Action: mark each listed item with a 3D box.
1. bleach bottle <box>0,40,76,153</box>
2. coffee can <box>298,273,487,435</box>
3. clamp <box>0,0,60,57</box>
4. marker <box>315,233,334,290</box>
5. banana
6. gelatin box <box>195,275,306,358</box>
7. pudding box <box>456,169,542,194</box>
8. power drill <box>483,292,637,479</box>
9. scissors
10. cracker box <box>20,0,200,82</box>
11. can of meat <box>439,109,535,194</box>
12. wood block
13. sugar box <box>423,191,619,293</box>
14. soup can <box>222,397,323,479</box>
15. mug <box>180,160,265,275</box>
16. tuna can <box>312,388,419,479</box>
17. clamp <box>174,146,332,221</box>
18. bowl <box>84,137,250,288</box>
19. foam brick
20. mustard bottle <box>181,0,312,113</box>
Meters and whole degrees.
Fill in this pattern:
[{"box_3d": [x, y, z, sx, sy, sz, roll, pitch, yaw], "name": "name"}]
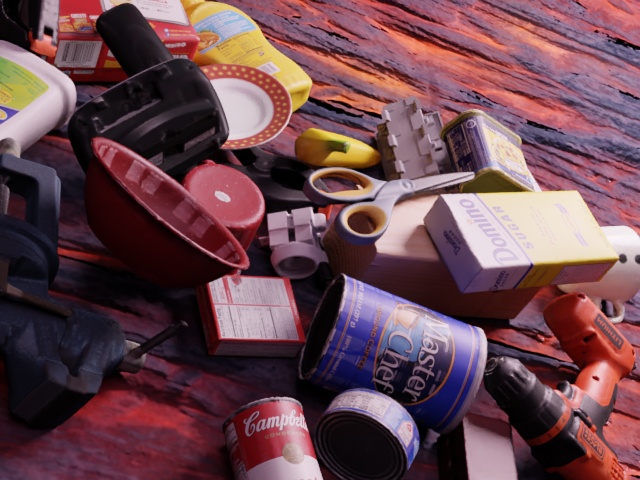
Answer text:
[{"box_3d": [-0.326, -0.082, 0.942, 0.102, 0.068, 0.250, 31, 44, 2], "name": "bleach bottle"}, {"box_3d": [0.064, 0.102, 0.955, 0.140, 0.103, 0.102, 22, 43, -9], "name": "coffee can"}, {"box_3d": [-0.312, -0.257, 1.064, 0.036, 0.165, 0.210, 13, 49, -52], "name": "clamp"}, {"box_3d": [-0.007, 0.001, 1.073, 0.020, 0.020, 0.121, 3, 49, -27], "name": "marker"}, {"box_3d": [0.014, -0.092, 1.118, 0.070, 0.037, 0.197, 20, 7, 11], "name": "banana"}, {"box_3d": [-0.064, 0.069, 0.969, 0.089, 0.030, 0.073, 4, 50, -27], "name": "gelatin box"}, {"box_3d": [0.200, -0.059, 1.235, 0.113, 0.039, 0.090, -3, 52, -33], "name": "pudding box"}, {"box_3d": [0.236, 0.136, 1.025, 0.184, 0.057, 0.187, 48, 41, -15], "name": "power drill"}, {"box_3d": [0.080, -0.034, 1.021, 0.201, 0.016, 0.096, 2, 51, -26], "name": "scissors"}, {"box_3d": [-0.246, -0.264, 1.152, 0.163, 0.072, 0.214, -6, 53, -33], "name": "cracker box"}, {"box_3d": [0.184, -0.081, 1.157, 0.101, 0.058, 0.084, 25, 41, -40], "name": "can of meat"}, {"box_3d": [0.119, 0.016, 1.078, 0.205, 0.091, 0.090, 6, 48, -25], "name": "wood block"}, {"box_3d": [0.196, -0.001, 1.035, 0.175, 0.048, 0.093, -2, 51, -33], "name": "sugar box"}, {"box_3d": [-0.034, 0.186, 0.847, 0.068, 0.069, 0.102, 2, 50, -28], "name": "soup can"}, {"box_3d": [-0.103, -0.025, 0.997, 0.093, 0.082, 0.117, 9, 47, -23], "name": "mug"}, {"box_3d": [0.039, 0.167, 0.892, 0.086, 0.086, 0.033, 35, 41, 4], "name": "tuna can"}, {"box_3d": [-0.062, -0.073, 1.090, 0.171, 0.039, 0.120, 22, 46, 3], "name": "clamp"}, {"box_3d": [-0.135, -0.011, 0.861, 0.162, 0.055, 0.162, 40, 8, -7], "name": "bowl"}, {"box_3d": [0.138, 0.201, 0.941, 0.051, 0.053, 0.078, 16, 43, -15], "name": "foam brick"}, {"box_3d": [-0.103, -0.210, 1.190, 0.096, 0.058, 0.192, -32, 69, -28], "name": "mustard bottle"}]
